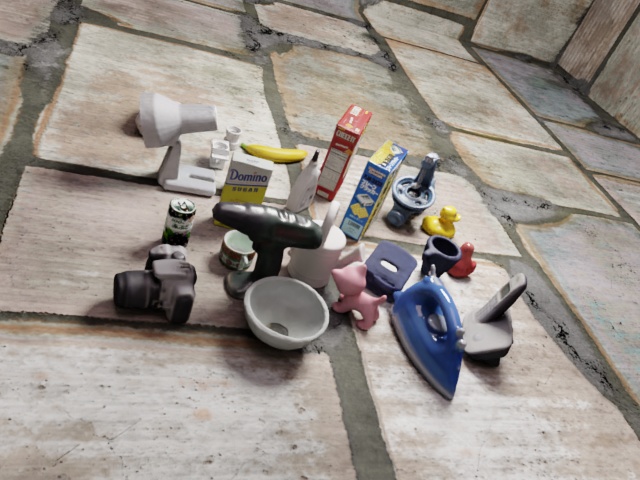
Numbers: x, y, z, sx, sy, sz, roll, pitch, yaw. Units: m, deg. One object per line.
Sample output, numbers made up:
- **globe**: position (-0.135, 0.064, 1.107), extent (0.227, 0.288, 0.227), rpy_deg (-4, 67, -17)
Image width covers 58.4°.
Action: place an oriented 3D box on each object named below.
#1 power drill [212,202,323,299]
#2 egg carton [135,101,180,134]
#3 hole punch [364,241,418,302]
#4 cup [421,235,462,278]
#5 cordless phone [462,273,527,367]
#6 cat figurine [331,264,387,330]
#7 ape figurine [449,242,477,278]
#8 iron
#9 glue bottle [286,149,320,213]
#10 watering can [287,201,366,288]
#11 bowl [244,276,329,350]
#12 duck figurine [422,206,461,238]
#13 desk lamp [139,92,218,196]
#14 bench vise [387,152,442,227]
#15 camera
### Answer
- **power drill**: position (-0.116, 0.019, 1.119), extent (0.230, 0.208, 0.075), rpy_deg (2, 41, -27)
- **egg carton**: position (-0.420, -0.325, 1.514), extent (0.107, 0.069, 0.150), rpy_deg (17, 36, -8)
- **hole punch**: position (0.156, 0.070, 1.303), extent (0.108, 0.091, 0.101), rpy_deg (32, 36, 12)
- **cup**: position (0.277, 0.052, 1.389), extent (0.118, 0.095, 0.091), rpy_deg (-13, 49, -39)
- **cordless phone**: position (0.383, 0.165, 1.225), extent (0.094, 0.185, 0.147), rpy_deg (20, 36, -3)
- **cat figurine**: position (0.079, 0.106, 1.192), extent (0.127, 0.117, 0.067), rpy_deg (31, 36, 12)
- **ape figurine**: position (0.362, 0.045, 1.448), extent (0.077, 0.092, 0.076), rpy_deg (40, 39, 23)
- **iron**: position (0.245, 0.178, 1.170), extent (0.119, 0.141, 0.257), rpy_deg (5, 39, -24)
- **glue bottle**: position (-0.030, -0.149, 1.413), extent (0.037, 0.173, 0.078), rpy_deg (37, 38, 20)
- **watering can**: position (0.012, 0.003, 1.222), extent (0.173, 0.194, 0.101), rpy_deg (12, 37, -14)
- **bowl**: position (-0.071, 0.151, 1.089), extent (0.168, 0.074, 0.167), rpy_deg (15, 36, -11)
- **duck figurine**: position (0.338, -0.057, 1.571), extent (0.105, 0.086, 0.077), rpy_deg (10, 37, -17)
- **desk lamp**: position (-0.323, -0.226, 1.317), extent (0.204, 0.213, 0.117), rpy_deg (8, 38, -20)
- **bench vise**: position (0.265, -0.160, 1.549), extent (0.121, 0.219, 0.207), rpy_deg (23, 36, 1)
- **camera**: position (-0.302, 0.071, 1.044), extent (0.137, 0.101, 0.143), rpy_deg (1, 41, -28)
